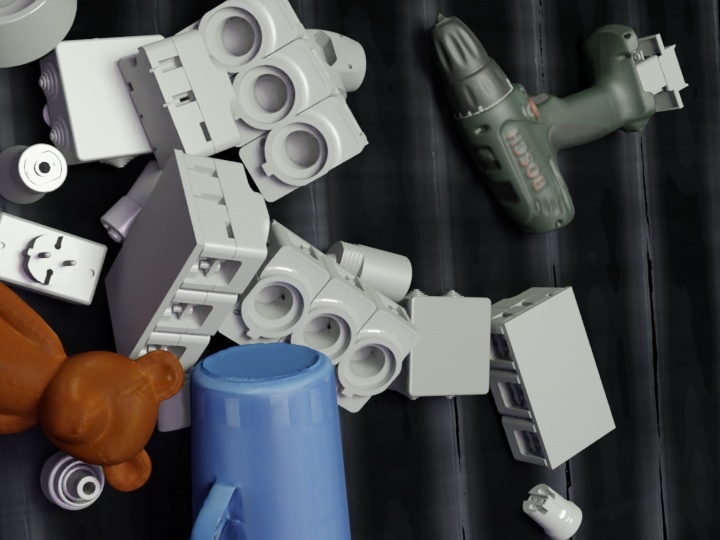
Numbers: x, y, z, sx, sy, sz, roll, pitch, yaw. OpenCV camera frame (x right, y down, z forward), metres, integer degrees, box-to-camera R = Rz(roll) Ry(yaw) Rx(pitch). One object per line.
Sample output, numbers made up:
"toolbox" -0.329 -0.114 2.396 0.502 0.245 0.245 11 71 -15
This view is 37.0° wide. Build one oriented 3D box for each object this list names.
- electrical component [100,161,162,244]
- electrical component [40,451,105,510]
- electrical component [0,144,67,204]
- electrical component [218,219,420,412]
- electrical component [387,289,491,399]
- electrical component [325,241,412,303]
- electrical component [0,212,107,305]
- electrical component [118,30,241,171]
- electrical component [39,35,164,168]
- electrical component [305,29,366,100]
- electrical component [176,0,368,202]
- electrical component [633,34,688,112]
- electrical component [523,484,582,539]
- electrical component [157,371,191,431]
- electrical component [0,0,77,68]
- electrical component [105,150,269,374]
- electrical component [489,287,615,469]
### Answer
"electrical component" -0.170 -0.048 0.842 0.065 0.044 0.044 -48 112 -17
"electrical component" -0.212 0.158 0.803 0.043 0.062 0.043 0 89 -31
"electrical component" -0.239 -0.072 0.785 0.044 0.065 0.044 0 90 -31
"electrical component" -0.036 0.042 0.889 0.150 0.061 0.089 35 102 -26
"electrical component" 0.069 0.068 0.981 0.100 0.048 0.099 2 89 -31
"electrical component" 0.000 0.000 0.942 0.081 0.043 0.043 14 83 -30
"electrical component" -0.229 -0.008 0.785 0.083 0.076 0.047 20 80 -30
"electrical component" -0.131 -0.126 0.801 0.056 0.050 0.089 -27 101 -33
"electrical component" -0.191 -0.128 0.822 0.100 0.048 0.099 -13 94 -35
"electrical component" -0.034 -0.161 0.913 0.077 0.043 0.079 -1 63 -31
"electrical component" -0.070 -0.141 0.856 0.089 0.061 0.150 -29 99 10
"electrical component" 0.301 -0.201 1.126 0.064 0.042 0.081 -29 104 -26
"electrical component" 0.189 0.237 1.058 0.046 0.040 0.040 41 70 -18
"electrical component" -0.147 0.091 0.855 0.044 0.044 0.065 -16 93 -30
"electrical component" -0.257 -0.204 0.752 0.108 0.060 0.108 2 70 -7
"electrical component" -0.128 -0.001 0.791 0.062 0.150 0.089 7 47 -33
"electrical component" 0.174 0.101 1.036 0.089 0.062 0.150 -26 103 -29
